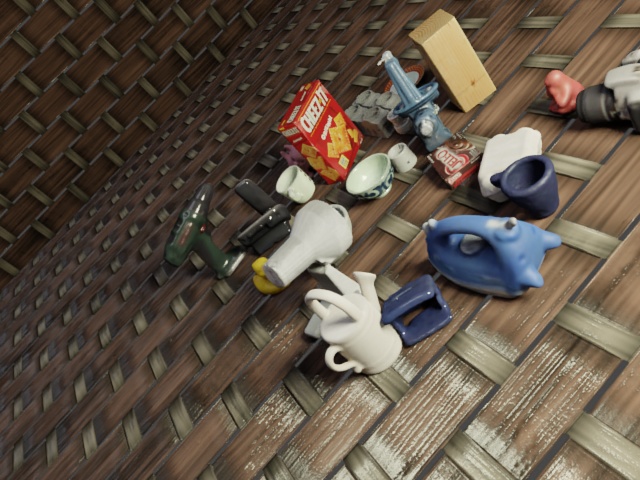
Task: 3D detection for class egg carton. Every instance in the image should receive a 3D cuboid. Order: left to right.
[{"bbox_3d":[0.357,-0.142,1.074,0.107,0.070,0.150,-11,45,41],"label":"egg carton"}]

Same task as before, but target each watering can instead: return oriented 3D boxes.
[{"bbox_3d":[0.050,0.135,0.985,0.100,0.195,0.173,-21,39,32],"label":"watering can"}]

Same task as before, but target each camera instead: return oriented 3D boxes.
[{"bbox_3d":[0.523,-0.262,0.995,0.136,0.101,0.143,-1,52,48],"label":"camera"}]

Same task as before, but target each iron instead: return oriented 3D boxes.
[{"bbox_3d":[0.252,0.005,0.957,0.257,0.142,0.119,5,56,50],"label":"iron"}]

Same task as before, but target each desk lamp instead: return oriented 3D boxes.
[{"bbox_3d":[-0.003,0.060,1.110,0.117,0.214,0.203,4,56,50],"label":"desk lamp"}]

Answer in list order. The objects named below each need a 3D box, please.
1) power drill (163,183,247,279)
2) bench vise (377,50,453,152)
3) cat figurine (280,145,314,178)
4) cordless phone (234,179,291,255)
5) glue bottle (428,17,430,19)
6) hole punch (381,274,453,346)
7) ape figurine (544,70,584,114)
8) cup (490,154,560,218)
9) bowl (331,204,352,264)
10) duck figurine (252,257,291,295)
[{"bbox_3d":[-0.298,-0.005,1.516,0.075,0.209,0.230,10,61,52],"label":"power drill"},{"bbox_3d":[0.220,-0.321,1.287,0.121,0.220,0.207,-41,33,6],"label":"bench vise"},{"bbox_3d":[-0.062,-0.231,1.593,0.127,0.118,0.067,9,60,52],"label":"cat figurine"},{"bbox_3d":[-0.173,-0.066,1.468,0.147,0.186,0.094,-40,33,7],"label":"cordless phone"},{"bbox_3d":[0.309,-0.473,1.402,0.078,0.174,0.037,-26,37,27],"label":"glue bottle"},{"bbox_3d":[0.157,0.111,0.991,0.108,0.091,0.101,-35,34,14],"label":"hole punch"},{"bbox_3d":[0.462,-0.288,1.101,0.076,0.092,0.078,-16,42,37],"label":"ape figurine"},{"bbox_3d":[0.357,-0.083,0.983,0.117,0.095,0.092,3,56,50],"label":"cup"},{"bbox_3d":[0.012,0.005,1.286,0.167,0.075,0.167,-29,36,23],"label":"bowl"},{"bbox_3d":[-0.124,0.077,1.345,0.104,0.086,0.077,-20,40,34],"label":"duck figurine"}]
